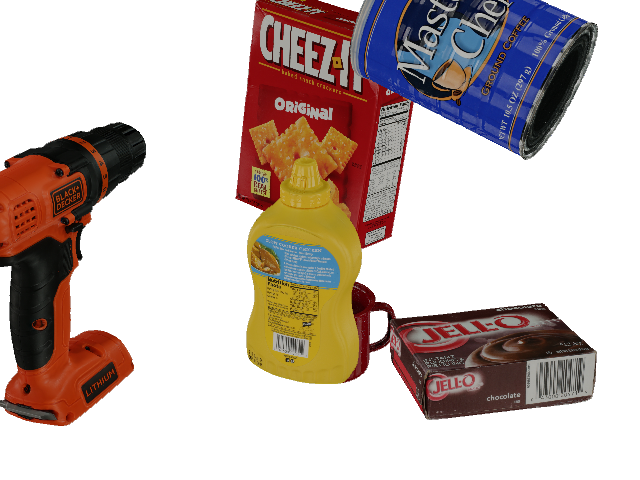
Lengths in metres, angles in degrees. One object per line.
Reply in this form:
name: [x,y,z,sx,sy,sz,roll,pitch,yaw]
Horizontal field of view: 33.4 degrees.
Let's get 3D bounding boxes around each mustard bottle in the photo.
mustard bottle: [-0.014,0.023,0.890,0.096,0.192,0.058,12,28,21]

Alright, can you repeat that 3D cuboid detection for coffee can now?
coffee can: [0.106,-0.133,0.749,0.140,0.103,0.102,30,10,19]

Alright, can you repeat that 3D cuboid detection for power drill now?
power drill: [-0.177,0.020,0.756,0.057,0.188,0.184,8,24,24]

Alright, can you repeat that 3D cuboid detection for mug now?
mug: [0.022,0.094,1.114,0.117,0.081,0.093,-7,26,-12]

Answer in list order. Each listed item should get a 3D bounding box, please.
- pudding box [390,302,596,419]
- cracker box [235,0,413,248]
pudding box: [0.109,0.076,0.695,0.113,0.039,0.090,-4,18,-10]
cracker box: [0.003,-0.118,1.055,0.164,0.214,0.071,25,30,32]
